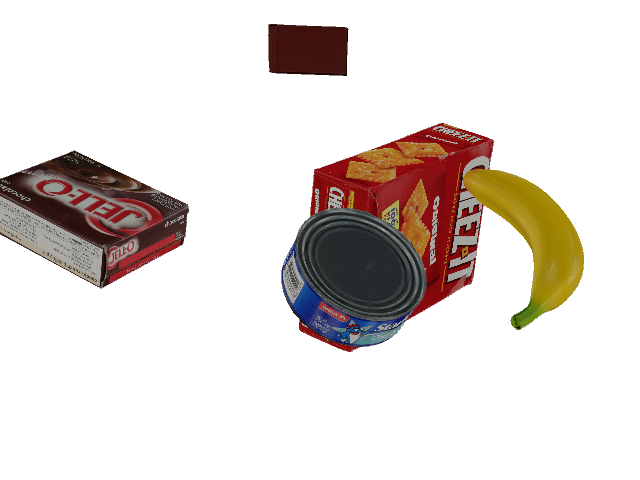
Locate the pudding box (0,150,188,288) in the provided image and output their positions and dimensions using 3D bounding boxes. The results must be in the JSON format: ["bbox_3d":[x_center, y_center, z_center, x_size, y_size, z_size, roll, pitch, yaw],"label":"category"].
[{"bbox_3d":[-0.164,-0.017,0.748,0.114,0.039,0.089,23,29,23],"label":"pudding box"}]

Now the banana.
[{"bbox_3d":[0.163,-0.007,0.837,0.069,0.037,0.198,-6,35,-1],"label":"banana"}]

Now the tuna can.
[{"bbox_3d":[0.020,0.023,0.657,0.086,0.086,0.034,0,-39,-26],"label":"tuna can"}]

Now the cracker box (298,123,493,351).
[{"bbox_3d":[0.076,-0.008,1.015,0.072,0.164,0.213,23,29,33],"label":"cracker box"}]

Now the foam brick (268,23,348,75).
[{"bbox_3d":[-0.014,-0.202,1.131,0.078,0.051,0.053,0,12,-12],"label":"foam brick"}]
